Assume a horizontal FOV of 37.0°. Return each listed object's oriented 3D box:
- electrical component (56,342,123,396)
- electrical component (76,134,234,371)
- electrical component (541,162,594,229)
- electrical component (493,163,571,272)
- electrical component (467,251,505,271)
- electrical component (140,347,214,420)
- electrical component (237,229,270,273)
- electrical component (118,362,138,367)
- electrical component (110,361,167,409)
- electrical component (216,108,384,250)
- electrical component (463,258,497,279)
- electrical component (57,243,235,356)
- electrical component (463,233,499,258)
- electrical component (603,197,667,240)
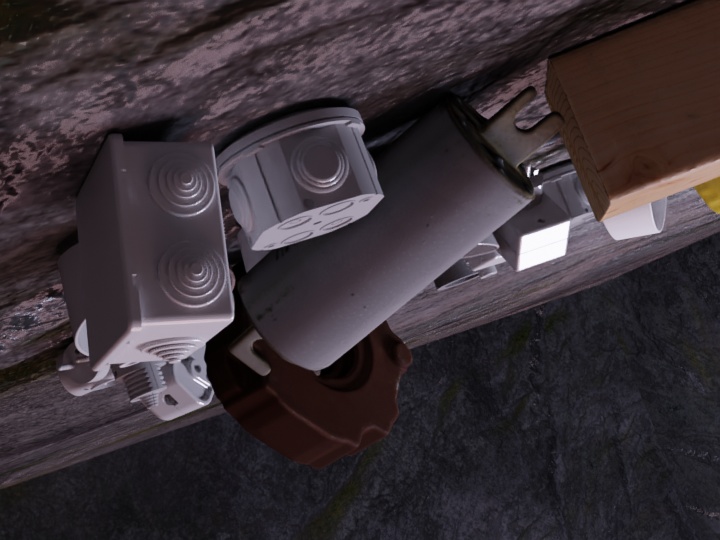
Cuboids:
[{"bbox_3d":[-0.228,0.078,0.924,0.077,0.044,0.079,-23,173,19],"label":"electrical component"},{"bbox_3d":[-0.096,-0.006,0.495,0.048,0.099,0.100,-2,165,-25],"label":"electrical component"},{"bbox_3d":[0.181,-0.064,0.981,0.080,0.051,0.080,-20,172,-3],"label":"electrical component"},{"bbox_3d":[0.121,-0.056,0.832,0.047,0.083,0.075,-18,134,-19],"label":"electrical component"},{"bbox_3d":[0.103,-0.034,0.931,0.047,0.065,0.077,-16,171,-29],"label":"electrical component"},{"bbox_3d":[-0.165,0.087,0.984,0.059,0.053,0.095,-24,-149,28],"label":"electrical component"},{"bbox_3d":[-0.033,-0.014,0.725,0.099,0.064,0.099,-21,173,-3],"label":"electrical component"},{"bbox_3d":[-0.163,0.034,0.723,0.043,0.062,0.043,-20,172,-3],"label":"electrical component"},{"bbox_3d":[-0.183,0.074,0.884,0.043,0.081,0.043,-20,172,-3],"label":"electrical component"},{"bbox_3d":[-0.030,-0.047,0.550,0.080,0.051,0.080,-20,172,-3],"label":"electrical component"},{"bbox_3d":[0.115,-0.023,1.050,0.048,0.062,0.048,-20,172,-3],"label":"electrical component"},{"bbox_3d":[-0.125,0.007,0.627,0.099,0.064,0.099,-20,172,-3],"label":"electrical component"},{"bbox_3d":[0.049,-0.030,0.826,0.099,0.064,0.099,-19,172,-3],"label":"electrical component"},{"bbox_3d":[0.212,-0.074,0.836,0.064,0.099,0.099,-17,174,24],"label":"electrical component"}]
